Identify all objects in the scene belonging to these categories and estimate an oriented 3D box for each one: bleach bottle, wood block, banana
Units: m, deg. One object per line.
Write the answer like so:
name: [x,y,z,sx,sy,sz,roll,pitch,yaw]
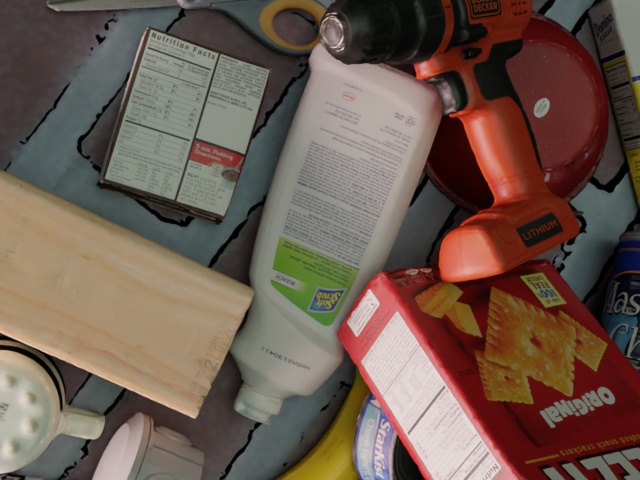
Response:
bleach bottle: [-0.005,0.001,0.726,0.102,0.068,0.251,23,88,5]
wood block: [-0.158,0.027,0.674,0.206,0.091,0.090,26,82,-11]
banana: [-0.022,0.164,0.734,0.197,0.037,0.070,-41,79,-13]

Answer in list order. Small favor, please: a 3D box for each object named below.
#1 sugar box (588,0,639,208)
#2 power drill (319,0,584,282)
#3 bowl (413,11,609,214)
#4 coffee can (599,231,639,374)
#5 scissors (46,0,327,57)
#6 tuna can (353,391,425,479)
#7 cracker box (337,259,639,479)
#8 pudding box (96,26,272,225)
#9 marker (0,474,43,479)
sugar box: [0.271,-0.103,0.804,0.093,0.048,0.176,-14,88,-14]
power drill: [0.087,-0.073,0.662,0.184,0.058,0.187,-19,96,-42]
bowl: [0.147,-0.094,0.769,0.162,0.055,0.162,0,89,-13]
coffee can: [0.248,0.075,0.764,0.102,0.103,0.140,18,85,-13]
scissors: [-0.075,-0.154,0.737,0.201,0.016,0.096,-23,94,-13]
tuna can: [0.059,0.132,0.730,0.085,0.034,0.086,-22,118,-50]
cracker box: [0.134,0.109,0.667,0.163,0.072,0.214,-2,45,-37]
pudding box: [-0.091,-0.076,0.720,0.090,0.039,0.113,18,83,-12]
marker: [-0.212,0.160,0.695,0.121,0.020,0.020,11,86,-13]
